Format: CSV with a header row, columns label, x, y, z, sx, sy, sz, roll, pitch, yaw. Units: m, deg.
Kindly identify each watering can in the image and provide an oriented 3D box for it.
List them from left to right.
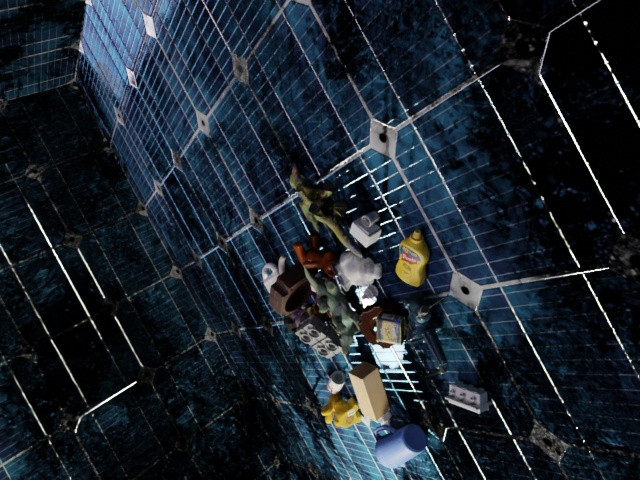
label,x,y,z,sx,sy,sz,roll,pitch,yaw
watering can,-0.169,0.192,2.266,0.225,0.105,0.343,57,154,4

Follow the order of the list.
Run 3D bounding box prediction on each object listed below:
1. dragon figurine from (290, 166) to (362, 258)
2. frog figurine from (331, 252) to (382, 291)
label,x,y,z,sx,sy,sz,roll,pitch,yaw
dragon figurine,0.006,-0.092,1.832,0.412,0.123,0.240,59,166,6
frog figurine,0.140,0.096,1.782,0.158,0.123,0.137,-20,90,22
